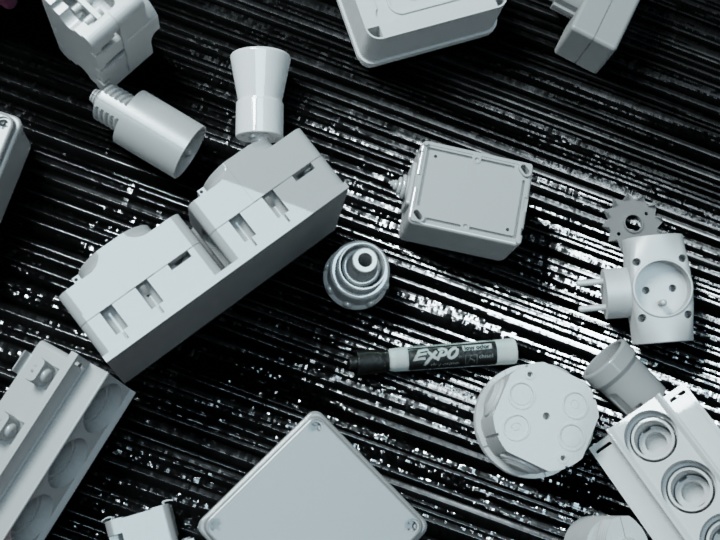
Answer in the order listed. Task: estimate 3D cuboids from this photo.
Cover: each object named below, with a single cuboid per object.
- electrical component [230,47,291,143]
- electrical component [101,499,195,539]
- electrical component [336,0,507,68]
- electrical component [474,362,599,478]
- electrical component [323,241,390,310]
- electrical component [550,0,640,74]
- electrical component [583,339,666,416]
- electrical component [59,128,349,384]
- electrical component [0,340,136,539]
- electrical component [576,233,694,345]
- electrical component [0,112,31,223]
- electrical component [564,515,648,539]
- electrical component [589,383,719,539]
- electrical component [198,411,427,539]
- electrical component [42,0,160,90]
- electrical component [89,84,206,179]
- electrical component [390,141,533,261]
[{"bbox_3d":[-0.073,-0.124,0.783,0.044,0.044,0.065,1,82,-6],"label":"electrical component"},{"bbox_3d":[-0.138,0.187,0.703,0.081,0.042,0.063,-15,79,-10],"label":"electrical component"},{"bbox_3d":[0.043,-0.205,0.805,0.113,0.057,0.078,-17,80,-10],"label":"electrical component"},{"bbox_3d":[0.123,0.104,0.748,0.080,0.051,0.080,1,77,-6],"label":"electrical component"},{"bbox_3d":[0.000,0.000,0.751,0.048,0.062,0.048,1,77,-6],"label":"electrical component"},{"bbox_3d":[0.172,-0.209,0.827,0.076,0.047,0.083,27,76,0],"label":"electrical component"},{"bbox_3d":[0.189,0.079,0.768,0.046,0.040,0.040,45,76,-1],"label":"electrical component"},{"bbox_3d":[-0.104,-0.010,0.719,0.186,0.105,0.060,-37,83,-13],"label":"electrical component"},{"bbox_3d":[-0.211,0.113,0.699,0.063,0.078,0.121,24,75,22],"label":"electrical component"},{"bbox_3d":[0.197,0.016,0.779,0.079,0.044,0.077,-5,85,5],"label":"electrical component"},{"bbox_3d":[-0.297,-0.064,0.734,0.109,0.056,0.108,18,76,-2],"label":"electrical component"},{"bbox_3d":[0.169,0.186,0.719,0.043,0.081,0.043,1,77,-6],"label":"electrical component"},{"bbox_3d":[0.224,0.150,0.722,0.079,0.063,0.121,-37,61,7],"label":"electrical component"},{"bbox_3d":[-0.032,0.169,0.712,0.109,0.056,0.108,-44,85,-14],"label":"electrical component"},{"bbox_3d":[-0.179,-0.173,0.755,0.050,0.089,0.055,44,76,4],"label":"electrical component"},{"bbox_3d":[-0.156,-0.104,0.766,0.081,0.043,0.043,31,76,1],"label":"electrical component"},{"bbox_3d":[0.068,-0.049,0.771,0.096,0.061,0.061,12,76,-4],"label":"electrical component"}]
